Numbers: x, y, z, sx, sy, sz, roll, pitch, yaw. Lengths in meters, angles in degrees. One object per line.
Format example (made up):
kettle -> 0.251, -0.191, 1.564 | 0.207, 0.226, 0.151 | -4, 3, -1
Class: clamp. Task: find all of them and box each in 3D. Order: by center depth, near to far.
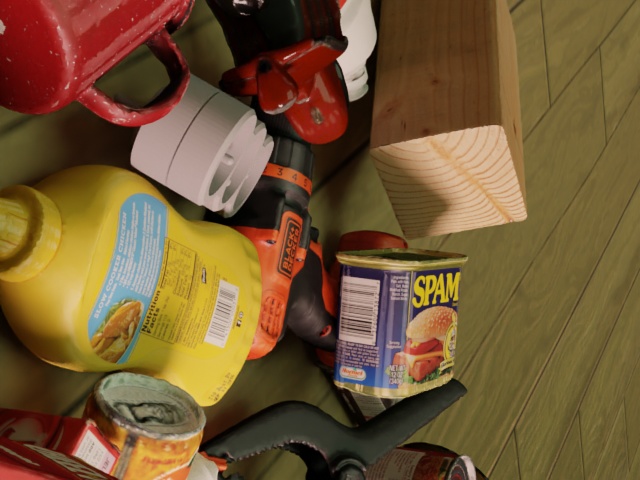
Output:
clamp -> 0.015, 0.160, 0.649 | 0.209, 0.036, 0.164 | 8, 66, -32

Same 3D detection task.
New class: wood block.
wood block -> 0.096, -0.111, 0.780 | 0.206, 0.090, 0.090 | -83, 157, -44

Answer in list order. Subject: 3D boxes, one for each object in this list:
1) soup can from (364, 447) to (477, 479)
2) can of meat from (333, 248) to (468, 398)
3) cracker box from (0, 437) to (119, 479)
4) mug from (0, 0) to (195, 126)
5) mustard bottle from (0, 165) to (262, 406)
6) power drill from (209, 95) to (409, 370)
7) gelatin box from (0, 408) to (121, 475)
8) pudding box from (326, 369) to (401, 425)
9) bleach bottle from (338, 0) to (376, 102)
soup can -> 0.053, 0.181, 0.760 | 0.068, 0.102, 0.068 | -8, 99, -62
can of meat -> 0.050, 0.050, 0.675 | 0.101, 0.058, 0.084 | -2, 97, -59
cracker box -> -0.164, 0.124, 0.294 | 0.213, 0.072, 0.164 | 27, 79, -41
mug -> -0.104, -0.097, 0.448 | 0.117, 0.093, 0.081 | 50, 48, -14
mustard bottle -> -0.099, 0.017, 0.510 | 0.191, 0.058, 0.096 | 34, 68, -59
power drill -> -0.005, 0.001, 0.692 | 0.187, 0.057, 0.184 | 35, 63, -55
gelatin box -> -0.134, 0.112, 0.434 | 0.030, 0.073, 0.089 | 61, 41, -43
pudding box -> 0.049, 0.079, 0.814 | 0.090, 0.039, 0.113 | 62, 40, -44
bleach bottle -> -0.007, -0.204, 0.665 | 0.102, 0.068, 0.251 | -58, 143, -42
